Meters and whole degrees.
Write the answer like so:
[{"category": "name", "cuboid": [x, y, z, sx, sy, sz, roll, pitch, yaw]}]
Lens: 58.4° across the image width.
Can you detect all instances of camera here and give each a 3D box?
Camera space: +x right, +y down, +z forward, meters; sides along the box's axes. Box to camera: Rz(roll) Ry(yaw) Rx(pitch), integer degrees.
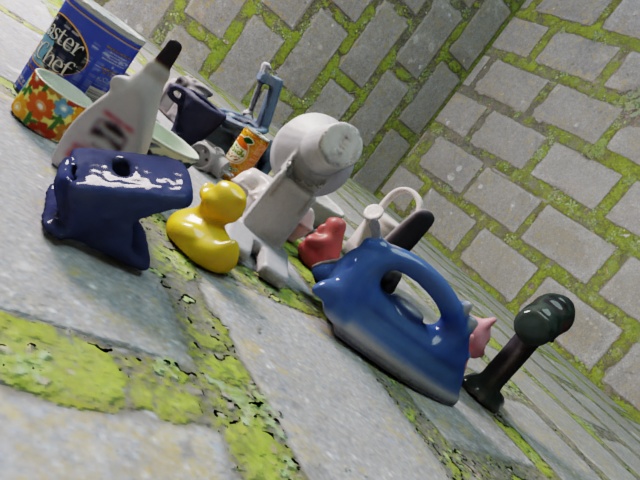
[{"category": "camera", "cuboid": [-0.265, -0.288, 1.262, 0.142, 0.100, 0.137, 44, 12, 33]}]

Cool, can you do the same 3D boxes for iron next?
[{"category": "iron", "cuboid": [0.116, 0.092, 0.736, 0.259, 0.141, 0.118, 36, 10, -10]}]

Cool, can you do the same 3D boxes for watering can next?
[{"category": "watering can", "cuboid": [0.139, -0.025, 1.200, 0.101, 0.194, 0.173, 39, 10, 10]}]

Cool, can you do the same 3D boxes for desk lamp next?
[{"category": "desk lamp", "cuboid": [-0.028, -0.069, 0.763, 0.118, 0.213, 0.203, 35, 10, -15]}]

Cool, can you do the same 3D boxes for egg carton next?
[{"category": "egg carton", "cuboid": [-0.078, -0.057, 0.949, 0.107, 0.069, 0.151, 45, 12, 36]}]

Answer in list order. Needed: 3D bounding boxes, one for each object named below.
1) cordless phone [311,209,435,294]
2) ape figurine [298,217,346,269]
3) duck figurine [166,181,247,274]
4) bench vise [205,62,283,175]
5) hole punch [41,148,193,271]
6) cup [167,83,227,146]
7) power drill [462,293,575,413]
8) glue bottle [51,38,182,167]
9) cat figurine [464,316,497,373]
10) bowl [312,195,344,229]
[{"category": "cordless phone", "cuboid": [0.087, 0.016, 0.854, 0.094, 0.185, 0.148, 42, 11, 26]}, {"category": "ape figurine", "cuboid": [0.008, 0.003, 0.911, 0.078, 0.092, 0.076, 27, 14, -47]}, {"category": "duck figurine", "cuboid": [-0.112, -0.022, 0.624, 0.078, 0.086, 0.104, 26, 15, -49]}, {"category": "bench vise", "cuboid": [-0.131, -0.248, 1.203, 0.208, 0.219, 0.121, 26, 15, -50]}, {"category": "hole punch", "cuboid": [-0.172, -0.042, 0.490, 0.101, 0.091, 0.108, 31, 12, -33]}, {"category": "cup", "cuboid": [-0.246, -0.227, 1.067, 0.118, 0.095, 0.091, 31, 12, -34]}, {"category": "power drill", "cuboid": [0.321, 0.168, 0.910, 0.075, 0.208, 0.230, 41, 11, 23]}, {"category": "glue bottle", "cuboid": [-0.192, -0.129, 0.577, 0.078, 0.173, 0.037, 35, 10, -15]}, {"category": "cat figurine", "cuboid": [0.220, 0.157, 0.871, 0.067, 0.117, 0.128, 40, 10, 18]}, {"category": "bowl", "cuboid": [-0.037, -0.072, 1.148, 0.167, 0.074, 0.167, 36, 10, -7]}]
